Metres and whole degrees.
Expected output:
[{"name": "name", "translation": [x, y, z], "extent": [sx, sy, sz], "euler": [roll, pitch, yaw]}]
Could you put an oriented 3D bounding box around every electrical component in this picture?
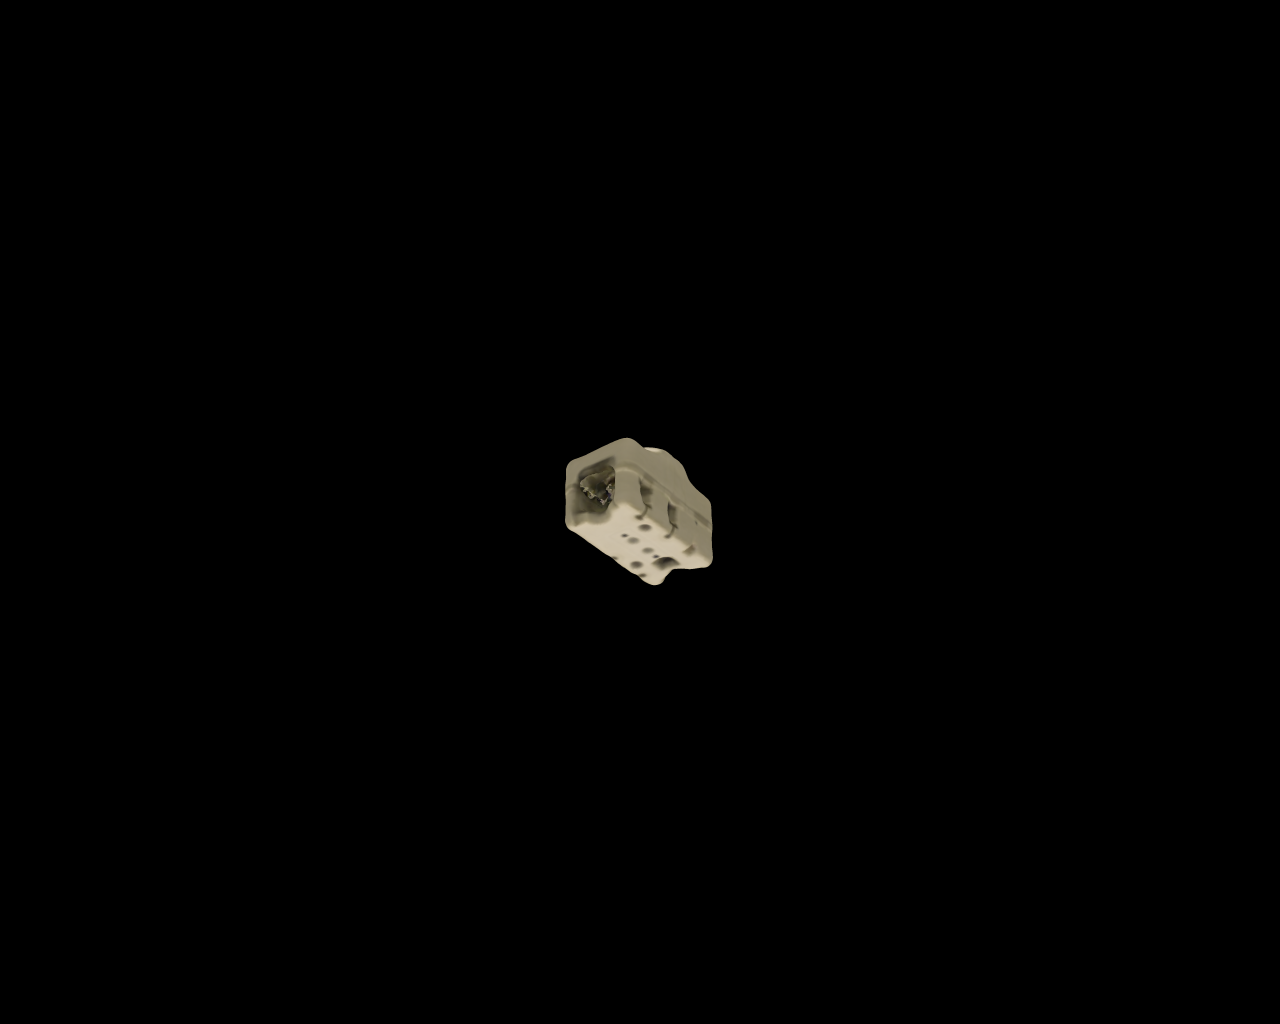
[{"name": "electrical component", "translation": [0.001, -0.003, 0.650], "extent": [0.050, 0.056, 0.089], "euler": [-22, -39, 30]}]
